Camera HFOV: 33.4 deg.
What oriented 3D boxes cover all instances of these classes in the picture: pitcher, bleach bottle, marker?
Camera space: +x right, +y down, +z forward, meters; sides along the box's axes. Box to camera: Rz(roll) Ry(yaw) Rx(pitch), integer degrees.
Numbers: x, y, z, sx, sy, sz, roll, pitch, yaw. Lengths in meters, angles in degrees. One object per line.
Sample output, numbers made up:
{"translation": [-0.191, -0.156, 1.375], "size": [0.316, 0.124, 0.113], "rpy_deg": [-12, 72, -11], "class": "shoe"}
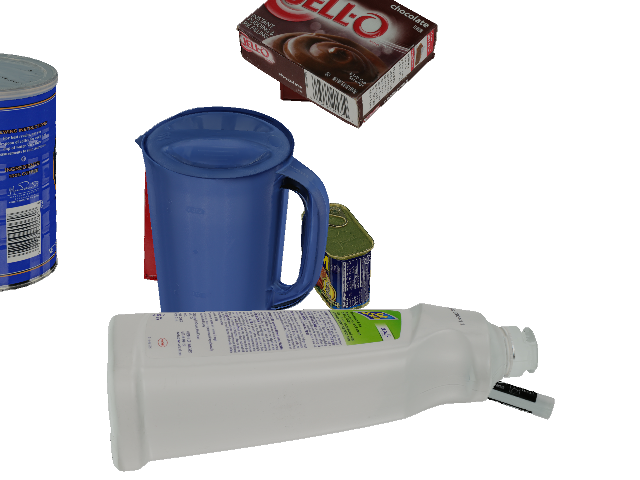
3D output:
{"translation": [-0.084, 0.012, 0.982], "size": [0.144, 0.243, 0.149], "rpy_deg": [-10, 35, -18], "class": "pitcher"}
{"translation": [0.005, 0.076, 0.620], "size": [0.250, 0.068, 0.102], "rpy_deg": [-3, 21, -9], "class": "bleach bottle"}
{"translation": [0.138, 0.124, 0.906], "size": [0.121, 0.020, 0.020], "rpy_deg": [18, 2, 6], "class": "marker"}

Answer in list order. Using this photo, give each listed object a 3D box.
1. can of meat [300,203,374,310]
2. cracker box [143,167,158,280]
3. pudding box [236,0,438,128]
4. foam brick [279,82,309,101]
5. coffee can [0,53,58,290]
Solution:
{"translation": [0.018, 0.020, 1.215], "size": [0.057, 0.084, 0.102], "rpy_deg": [-15, 39, -19], "class": "can of meat"}
{"translation": [-0.159, -0.040, 1.483], "size": [0.164, 0.214, 0.072], "rpy_deg": [9, 23, 11], "class": "cracker box"}
{"translation": [0.012, -0.141, 0.755], "size": [0.114, 0.090, 0.039], "rpy_deg": [36, -24, 21], "class": "pudding box"}
{"translation": [-0.002, -0.169, 1.101], "size": [0.078, 0.051, 0.053], "rpy_deg": [2, 11, -5], "class": "foam brick"}
{"translation": [-0.232, -0.049, 0.731], "size": [0.103, 0.140, 0.103], "rpy_deg": [5, 22, -2], "class": "coffee can"}
